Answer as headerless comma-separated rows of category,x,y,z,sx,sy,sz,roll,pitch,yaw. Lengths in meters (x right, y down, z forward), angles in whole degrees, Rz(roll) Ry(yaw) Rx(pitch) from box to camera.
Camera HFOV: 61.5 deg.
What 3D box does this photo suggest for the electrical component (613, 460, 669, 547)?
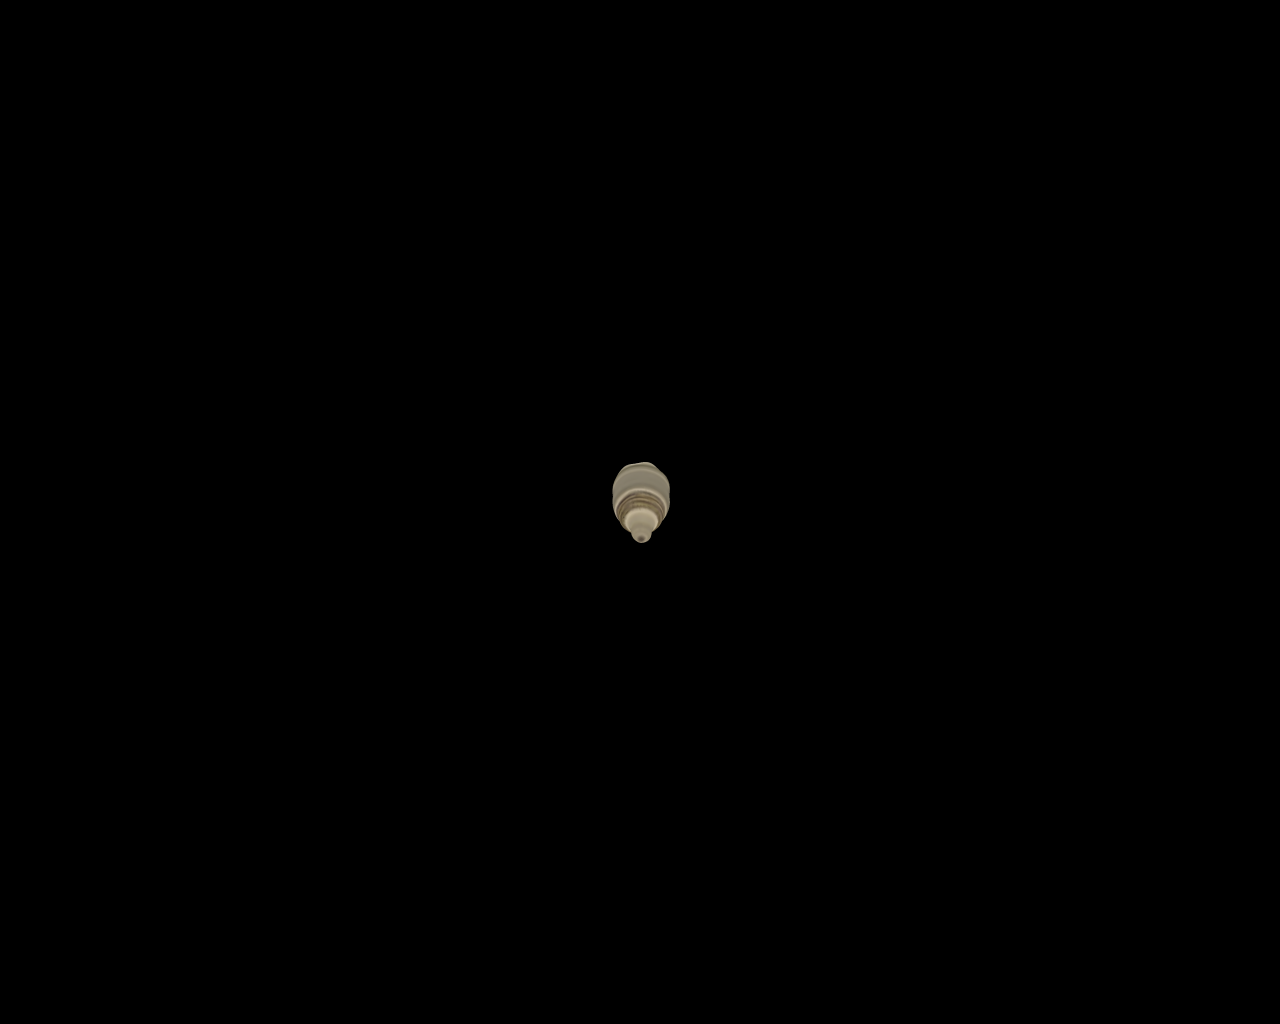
electrical component,0.001,-0.003,0.650,0.035,0.035,0.061,0,38,0
